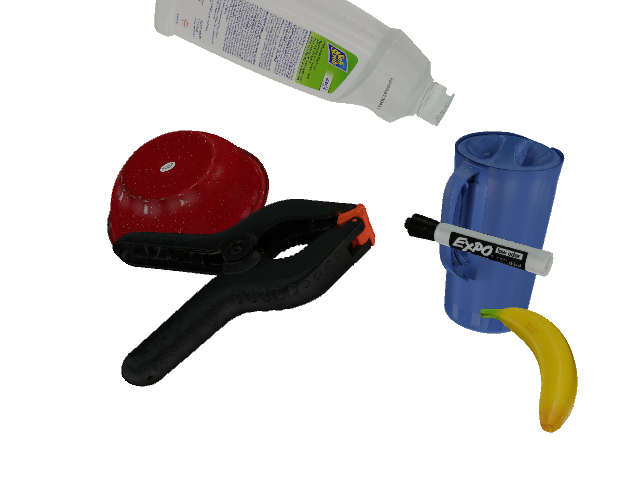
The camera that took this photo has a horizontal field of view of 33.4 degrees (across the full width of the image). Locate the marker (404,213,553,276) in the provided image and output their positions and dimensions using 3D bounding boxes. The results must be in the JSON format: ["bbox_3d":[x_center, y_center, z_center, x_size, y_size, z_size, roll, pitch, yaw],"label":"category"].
[{"bbox_3d":[0.120,0.002,0.826,0.121,0.020,0.020,18,9,28],"label":"marker"}]

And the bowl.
[{"bbox_3d":[-0.132,-0.051,0.989,0.162,0.162,0.055,0,-41,20],"label":"bowl"}]

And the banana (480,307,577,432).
[{"bbox_3d":[0.235,0.128,1.136,0.069,0.037,0.198,-25,34,3],"label":"banana"}]

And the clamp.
[{"bbox_3d":[-0.050,0.025,0.647,0.171,0.120,0.039,-15,-39,12],"label":"clamp"}]

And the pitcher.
[{"bbox_3d":[0.215,-0.006,1.349,0.149,0.243,0.145,4,26,-1],"label":"pitcher"}]

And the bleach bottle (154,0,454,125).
[{"bbox_3d":[-0.011,-0.160,0.868,0.251,0.068,0.103,29,-35,5],"label":"bleach bottle"}]
